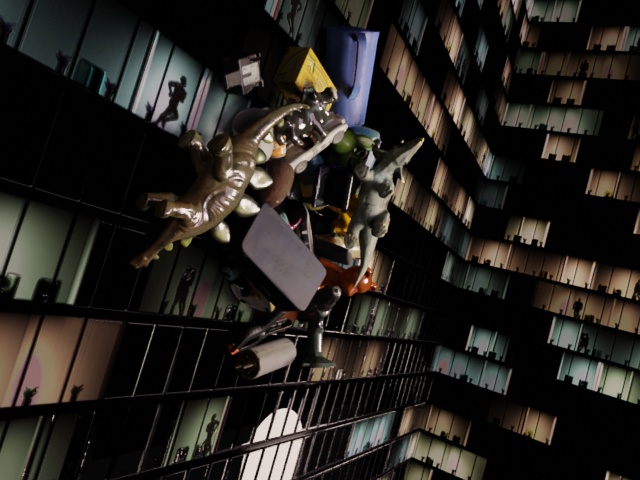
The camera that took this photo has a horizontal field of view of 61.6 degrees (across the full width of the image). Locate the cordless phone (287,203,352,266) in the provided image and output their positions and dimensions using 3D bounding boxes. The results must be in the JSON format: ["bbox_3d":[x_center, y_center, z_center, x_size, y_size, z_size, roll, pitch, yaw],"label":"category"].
[{"bbox_3d":[-0.003,-0.005,1.364,0.089,0.184,0.146,-40,136,-41],"label":"cordless phone"}]

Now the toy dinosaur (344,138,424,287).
[{"bbox_3d":[0.143,-0.090,1.405,0.192,0.131,0.404,-34,143,-66],"label":"toy dinosaur"}]

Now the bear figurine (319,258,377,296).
[{"bbox_3d":[0.050,0.121,1.503,0.132,0.196,0.120,-59,150,-27],"label":"bear figurine"}]

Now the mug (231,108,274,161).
[{"bbox_3d":[-0.141,-0.205,1.137,0.107,0.081,0.109,76,35,-56],"label":"mug"}]

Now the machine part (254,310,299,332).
[{"bbox_3d":[-0.101,0.151,1.392,0.179,0.056,0.179,-36,134,-50],"label":"machine part"}]

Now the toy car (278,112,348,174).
[{"bbox_3d":[-0.024,-0.230,1.273,0.202,0.074,0.056,-40,151,-6],"label":"toy car"}]

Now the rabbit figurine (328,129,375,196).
[{"bbox_3d":[0.077,-0.226,1.436,0.159,0.121,0.170,-40,140,-29],"label":"rabbit figurine"}]

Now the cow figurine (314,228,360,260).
[{"bbox_3d":[0.060,0.018,1.535,0.195,0.127,0.085,6,82,-29],"label":"cow figurine"}]

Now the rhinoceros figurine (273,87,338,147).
[{"bbox_3d":[-0.032,-0.277,1.186,0.190,0.073,0.112,-38,121,-35],"label":"rhinoceros figurine"}]

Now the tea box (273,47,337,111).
[{"bbox_3d":[-0.032,-0.364,1.271,0.169,0.068,0.098,40,68,-60],"label":"tea box"}]

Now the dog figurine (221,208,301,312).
[{"bbox_3d":[-0.119,0.034,1.257,0.219,0.109,0.191,-60,147,-32],"label":"dog figurine"}]

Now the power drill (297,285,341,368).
[{"bbox_3d":[-0.004,0.234,1.421,0.086,0.232,0.207,-2,79,-27],"label":"power drill"}]

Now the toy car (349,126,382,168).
[{"bbox_3d":[0.120,-0.254,1.562,0.103,0.109,0.161,-50,154,-66],"label":"toy car"}]

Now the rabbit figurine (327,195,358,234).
[{"bbox_3d":[0.076,-0.085,1.533,0.173,0.163,0.122,41,78,-40],"label":"rabbit figurine"}]

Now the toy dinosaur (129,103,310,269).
[{"bbox_3d":[-0.184,-0.120,1.018,0.471,0.105,0.198,-51,147,-9],"label":"toy dinosaur"}]

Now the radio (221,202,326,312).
[{"bbox_3d":[-0.095,0.043,1.141,0.229,0.073,0.131,49,51,-27],"label":"radio"}]

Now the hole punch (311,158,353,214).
[{"bbox_3d":[0.032,-0.132,1.328,0.116,0.092,0.142,-71,168,-75],"label":"hole punch"}]

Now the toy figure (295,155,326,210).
[{"bbox_3d":[-0.023,-0.156,1.369,0.089,0.082,0.179,-53,148,-29],"label":"toy figure"}]

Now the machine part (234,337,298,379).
[{"bbox_3d":[-0.136,0.299,1.374,0.243,0.079,0.079,-3,105,-62],"label":"machine part"}]

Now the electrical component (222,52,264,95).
[{"bbox_3d":[-0.165,-0.327,1.070,0.119,0.048,0.074,-43,137,-44],"label":"electrical component"}]
